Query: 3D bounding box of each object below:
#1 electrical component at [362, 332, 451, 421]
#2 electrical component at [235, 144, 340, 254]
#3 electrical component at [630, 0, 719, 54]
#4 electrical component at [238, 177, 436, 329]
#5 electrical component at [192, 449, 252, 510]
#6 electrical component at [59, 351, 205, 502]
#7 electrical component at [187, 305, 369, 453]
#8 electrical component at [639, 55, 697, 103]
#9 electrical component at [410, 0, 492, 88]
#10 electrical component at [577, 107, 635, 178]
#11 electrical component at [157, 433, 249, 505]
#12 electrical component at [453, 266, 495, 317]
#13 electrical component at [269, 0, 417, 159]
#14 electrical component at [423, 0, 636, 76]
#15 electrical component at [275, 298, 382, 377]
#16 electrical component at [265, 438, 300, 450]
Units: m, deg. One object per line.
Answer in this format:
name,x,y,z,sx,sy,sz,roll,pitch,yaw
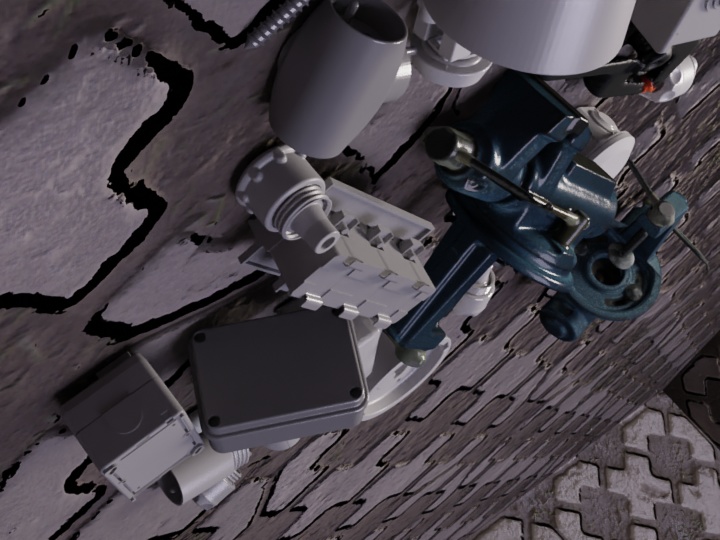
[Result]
electrical component,0.020,0.075,0.951,0.108,0.060,0.108,-35,160,-15
electrical component,-0.037,-0.037,0.607,0.048,0.062,0.048,-35,160,-15
electrical component,0.192,-0.194,0.645,0.048,0.099,0.099,-16,152,-24
electrical component,-0.006,-0.007,0.684,0.079,0.063,0.121,-39,151,20
electrical component,-0.121,0.171,0.920,0.062,0.043,0.043,-41,160,-5
electrical component,-0.147,0.102,0.699,0.062,0.061,0.096,-36,160,-14
electrical component,-0.056,0.073,0.734,0.113,0.078,0.057,-11,158,-7
electrical component,0.264,-0.168,0.911,0.062,0.043,0.043,-25,155,-41
electrical component,0.055,-0.135,0.594,0.066,0.048,0.055,-27,149,-34
electrical component,0.189,-0.097,0.912,0.080,0.051,0.080,-35,160,-15
electrical component,-0.123,0.153,0.877,0.081,0.043,0.043,-28,156,-33
electrical component,0.105,0.011,0.999,0.043,0.043,0.062,-26,154,-35
electrical component,-0.001,-0.103,0.559,0.079,0.044,0.077,-20,151,-45
electrical component,0.090,-0.154,0.533,0.108,0.108,0.060,-28,151,-32
electrical component,-0.024,0.057,0.830,0.061,0.061,0.096,-33,159,-20
electrical component,-0.073,0.120,0.902,0.043,0.043,0.081,-37,160,-12
